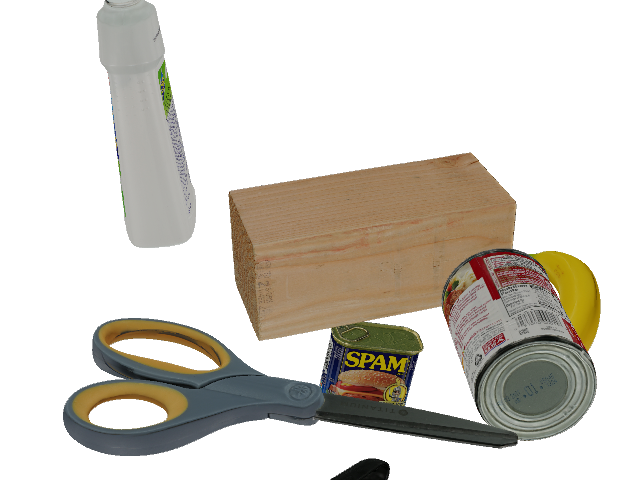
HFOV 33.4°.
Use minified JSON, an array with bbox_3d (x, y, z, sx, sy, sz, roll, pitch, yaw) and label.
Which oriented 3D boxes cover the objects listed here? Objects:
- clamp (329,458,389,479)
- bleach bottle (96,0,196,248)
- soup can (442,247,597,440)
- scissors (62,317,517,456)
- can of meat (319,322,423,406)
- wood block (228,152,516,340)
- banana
[{"bbox_3d":[-0.040,0.197,0.661,0.210,0.036,0.164,-2,28,2],"label":"clamp"},{"bbox_3d":[-0.158,-0.119,0.952,0.068,0.251,0.102,-6,37,-4],"label":"bleach bottle"},{"bbox_3d":[0.112,0.057,0.610,0.068,0.068,0.102,0,27,-5],"label":"soup can"},{"bbox_3d":[-0.024,0.079,0.466,0.202,0.016,0.096,17,33,22],"label":"scissors"},{"bbox_3d":[0.054,0.140,1.178,0.102,0.084,0.057,8,23,-11],"label":"can of meat"},{"bbox_3d":[0.039,0.003,0.846,0.206,0.090,0.091,-10,32,-13],"label":"wood block"},{"bbox_3d":[0.231,0.061,1.008,0.070,0.037,0.197,-28,25,17],"label":"banana"}]
